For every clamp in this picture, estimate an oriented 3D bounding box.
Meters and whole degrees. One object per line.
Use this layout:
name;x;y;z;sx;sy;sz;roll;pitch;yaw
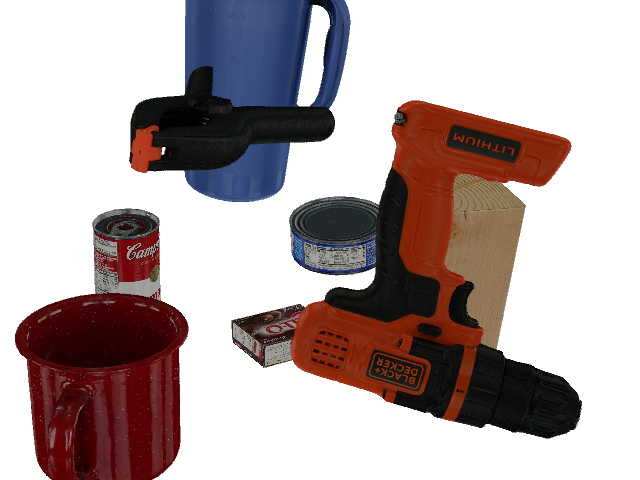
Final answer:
clamp;-0.081;-0.085;0.737;0.120;0.039;0.171;21;24;30

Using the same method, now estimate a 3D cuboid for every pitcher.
pitcher;-0.070;-0.165;1.095;0.144;0.243;0.149;-7;29;-26

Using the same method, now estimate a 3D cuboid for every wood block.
wood block;0.146;0.039;1.157;0.090;0.206;0.090;-4;29;-18

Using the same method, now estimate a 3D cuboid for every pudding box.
pudding box;-0.050;0.127;1.433;0.113;0.039;0.090;-14;24;-29

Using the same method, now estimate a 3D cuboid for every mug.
mug;-0.121;0.090;0.584;0.093;0.081;0.117;4;23;5

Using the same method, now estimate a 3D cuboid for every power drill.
power drill;0.090;0.019;0.652;0.184;0.188;0.057;16;8;0

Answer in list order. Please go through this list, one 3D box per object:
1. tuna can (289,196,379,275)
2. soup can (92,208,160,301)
tuna can;0.017;-0.004;0.914;0.086;0.034;0.086;-2;28;1
soup can;-0.201;0.027;1.108;0.068;0.102;0.068;2;26;-1
